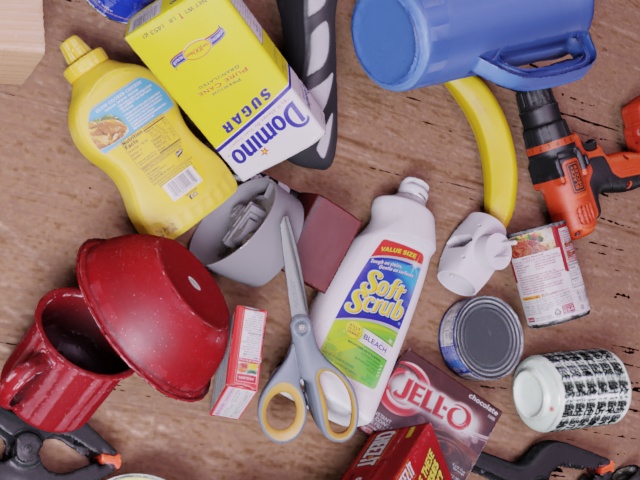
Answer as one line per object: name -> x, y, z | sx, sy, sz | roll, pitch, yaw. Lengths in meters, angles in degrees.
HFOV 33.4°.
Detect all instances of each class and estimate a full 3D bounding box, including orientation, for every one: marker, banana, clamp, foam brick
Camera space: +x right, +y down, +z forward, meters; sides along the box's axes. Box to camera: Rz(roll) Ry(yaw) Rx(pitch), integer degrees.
marker -> -0.059, -0.056, 1.004 | 0.121, 0.020, 0.020 | 27, 69, -22
banana -> 0.172, -0.106, 1.132 | 0.069, 0.037, 0.198 | -24, 91, -12
clamp -> -0.244, 0.159, 0.851 | 0.171, 0.039, 0.120 | 6, 76, -36
clamp -> 0.210, 0.251, 1.081 | 0.209, 0.036, 0.164 | -20, 89, -29
foam brick -> -0.007, 0.001, 0.991 | 0.051, 0.053, 0.078 | 29, 87, -20

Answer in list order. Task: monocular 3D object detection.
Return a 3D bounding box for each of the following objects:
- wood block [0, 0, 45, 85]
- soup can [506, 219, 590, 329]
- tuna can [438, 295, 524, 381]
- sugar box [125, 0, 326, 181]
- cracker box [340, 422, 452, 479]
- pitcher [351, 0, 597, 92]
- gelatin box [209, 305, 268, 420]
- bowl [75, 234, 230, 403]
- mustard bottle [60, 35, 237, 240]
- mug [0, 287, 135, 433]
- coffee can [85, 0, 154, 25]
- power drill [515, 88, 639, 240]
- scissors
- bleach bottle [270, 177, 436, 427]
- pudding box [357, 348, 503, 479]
wood block -> -0.331, -0.182, 0.840 | 0.205, 0.090, 0.091 | -1, 81, -28
soup can -> 0.238, 0.036, 1.120 | 0.068, 0.069, 0.102 | -14, 88, -30
tuna can -> 0.163, 0.101, 1.086 | 0.086, 0.034, 0.086 | 6, 78, -27
sugar box -> -0.077, -0.138, 0.916 | 0.176, 0.093, 0.048 | 51, 21, -32
cracker box -> 0.080, 0.294, 0.928 | 0.164, 0.072, 0.213 | -43, 113, -59
pitcher -> 0.158, -0.218, 1.070 | 0.242, 0.149, 0.145 | -21, 110, -35
gelatin box -> -0.070, 0.107, 0.919 | 0.030, 0.089, 0.073 | 11, 61, -10
bowl -> -0.123, 0.050, 0.871 | 0.055, 0.162, 0.162 | -36, 101, 13
mustard bottle -> -0.163, -0.095, 0.932 | 0.096, 0.058, 0.191 | -39, 100, -22
mug -> -0.205, 0.101, 0.835 | 0.093, 0.082, 0.117 | 45, 28, 9
coffee can -> -0.147, -0.259, 0.925 | 0.102, 0.141, 0.103 | 6, 78, -28
power drill -> 0.310, -0.108, 1.195 | 0.187, 0.057, 0.184 | -19, 94, -27
scissors -> -0.031, 0.089, 0.915 | 0.096, 0.016, 0.202 | -24, 99, -2
bleach bottle -> 0.045, 0.045, 1.018 | 0.102, 0.068, 0.250 | 31, 64, -17
pudding box -> 0.104, 0.172, 1.020 | 0.113, 0.039, 0.090 | 35, 65, 1
